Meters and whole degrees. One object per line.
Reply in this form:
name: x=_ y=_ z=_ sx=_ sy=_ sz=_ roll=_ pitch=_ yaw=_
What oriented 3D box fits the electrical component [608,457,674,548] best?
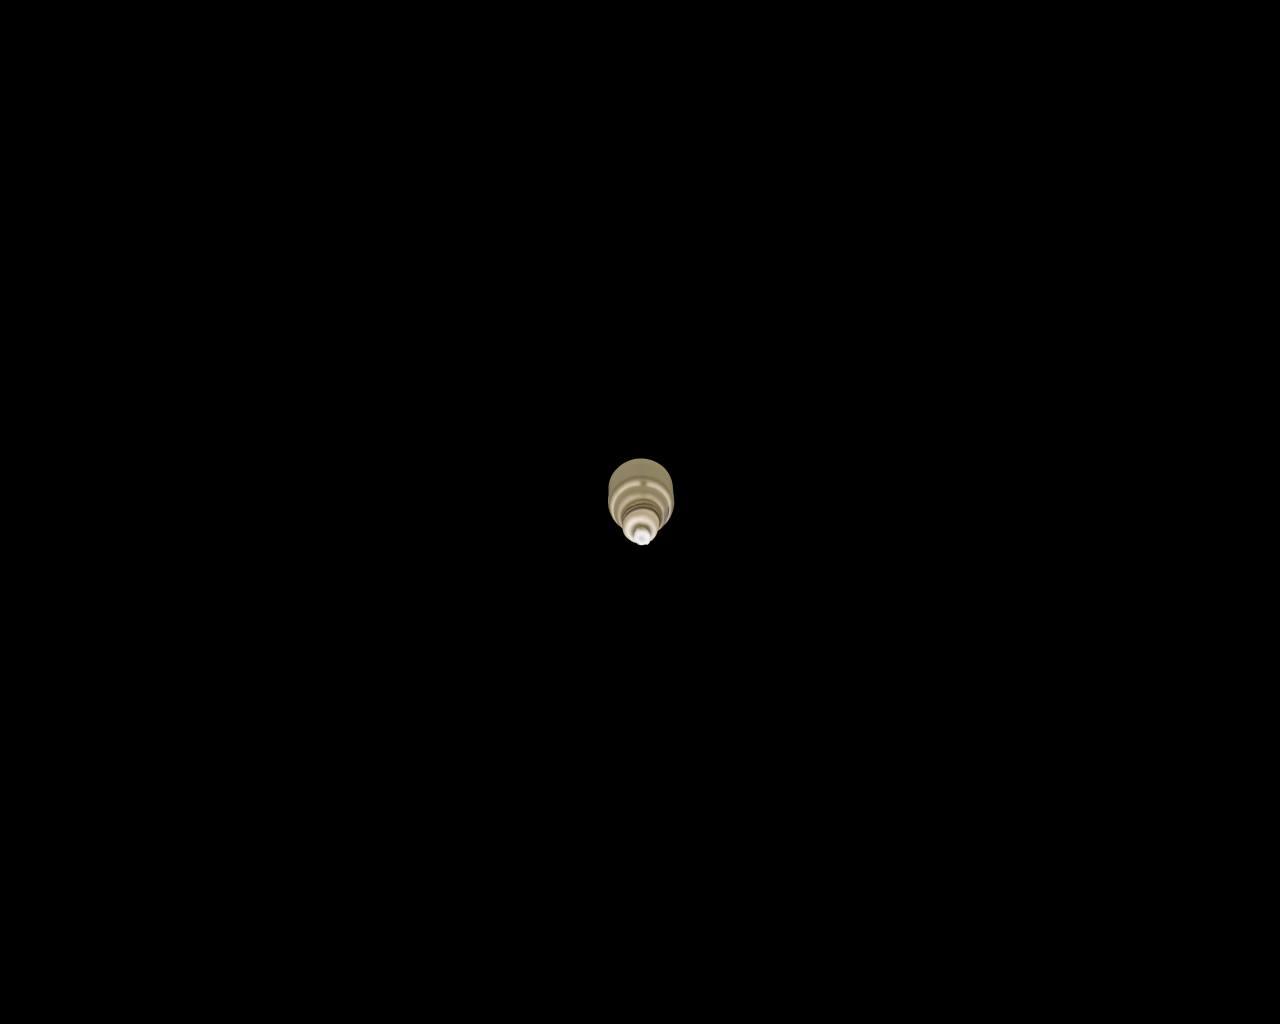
electrical component: x=0.001 y=-0.003 z=0.650 sx=0.040 sy=0.040 sz=0.078 roll=0 pitch=27 yaw=0
